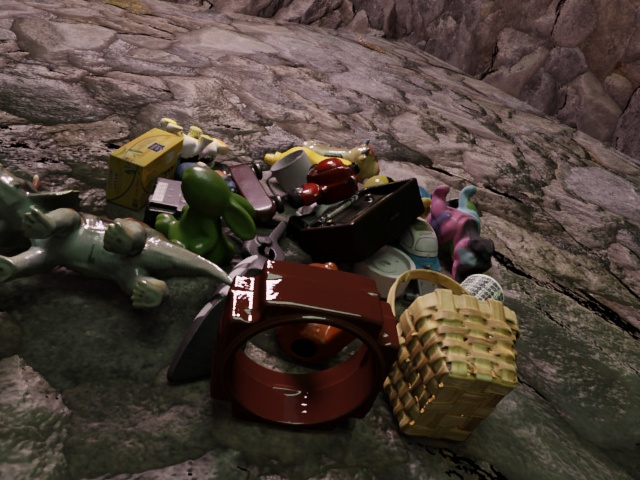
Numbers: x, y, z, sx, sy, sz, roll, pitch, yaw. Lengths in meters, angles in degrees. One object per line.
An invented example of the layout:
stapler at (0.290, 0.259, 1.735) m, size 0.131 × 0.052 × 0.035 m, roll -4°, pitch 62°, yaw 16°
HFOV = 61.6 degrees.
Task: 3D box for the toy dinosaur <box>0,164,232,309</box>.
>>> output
toy dinosaur at (-0.299, 0.008, 0.754) m, size 0.405 × 0.131 × 0.192 m, roll 19°, pitch 13°, yaw -6°

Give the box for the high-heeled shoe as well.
high-heeled shoe at (-0.147, 0.102, 0.771) m, size 0.145 × 0.086 × 0.249 m, roll -1°, pitch 30°, yaw 48°

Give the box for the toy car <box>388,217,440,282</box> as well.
toy car at (0.175, 0.008, 1.040) m, size 0.109 × 0.102 × 0.162 m, roll 2°, pitch 32°, yaw -23°

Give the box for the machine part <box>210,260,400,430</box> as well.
machine part at (-0.021, 0.131, 0.636) m, size 0.201 × 0.200 × 0.087 m, roll 11°, pitch 33°, yaw -12°

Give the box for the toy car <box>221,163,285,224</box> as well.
toy car at (-0.142, -0.097, 1.097) m, size 0.089 × 0.053 × 0.202 m, roll -18°, pitch 40°, yaw -16°

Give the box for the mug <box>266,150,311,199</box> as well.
mug at (-0.054, -0.121, 1.144) m, size 0.107 × 0.109 × 0.081 m, roll 56°, pitch 13°, yaw -21°

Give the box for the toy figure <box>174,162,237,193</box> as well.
toy figure at (-0.219, -0.114, 1.058) m, size 0.155 × 0.064 × 0.058 m, roll 21°, pitch 30°, yaw 28°

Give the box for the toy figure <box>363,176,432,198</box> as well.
toy figure at (0.182, -0.098, 1.230) m, size 0.180 × 0.089 × 0.082 m, roll 7°, pitch 24°, yaw -13°

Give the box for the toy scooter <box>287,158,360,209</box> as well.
toy scooter at (0.027, -0.116, 1.049) m, size 0.135 × 0.075 × 0.184 m, roll -13°, pitch 20°, yaw 30°

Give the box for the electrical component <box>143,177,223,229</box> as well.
electrical component at (-0.242, -0.055, 0.971) m, size 0.134 × 0.058 × 0.115 m, roll 12°, pitch 32°, yaw -11°

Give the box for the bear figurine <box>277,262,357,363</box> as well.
bear figurine at (0.004, 0.085, 0.805) m, size 0.120 × 0.132 × 0.196 m, roll 29°, pitch 35°, yaw -7°

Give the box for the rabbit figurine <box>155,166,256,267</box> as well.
rabbit figurine at (-0.180, -0.031, 0.851) m, size 0.159 × 0.170 × 0.121 m, roll 9°, pitch 32°, yaw -13°

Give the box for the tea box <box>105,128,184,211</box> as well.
tea box at (-0.331, -0.138, 1.022) m, size 0.068 × 0.098 × 0.170 m, roll 21°, pitch 28°, yaw 3°

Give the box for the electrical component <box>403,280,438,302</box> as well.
electrical component at (0.190, 0.090, 0.964) m, size 0.094 × 0.021 × 0.063 m, roll 5°, pitch 63°, yaw -19°

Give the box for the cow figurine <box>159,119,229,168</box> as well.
cow figurine at (-0.278, -0.192, 1.161) m, size 0.167 × 0.098 × 0.068 m, roll 14°, pitch 18°, yaw -46°

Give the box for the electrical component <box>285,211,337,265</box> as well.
electrical component at (-0.002, -0.003, 1.021) m, size 0.075 × 0.047 × 0.119 m, roll -14°, pitch 41°, yaw -41°

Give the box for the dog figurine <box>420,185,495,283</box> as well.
dog figurine at (0.273, 0.004, 1.109) m, size 0.108 × 0.191 × 0.219 m, roll 4°, pitch 67°, yaw -28°

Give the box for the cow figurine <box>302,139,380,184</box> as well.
cow figurine at (0.045, -0.183, 1.262) m, size 0.195 × 0.127 × 0.085 m, roll 14°, pitch 33°, yaw -2°

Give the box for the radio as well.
radio at (0.080, -0.035, 0.969) m, size 0.131 × 0.073 × 0.229 m, roll -6°, pitch 19°, yaw 42°
